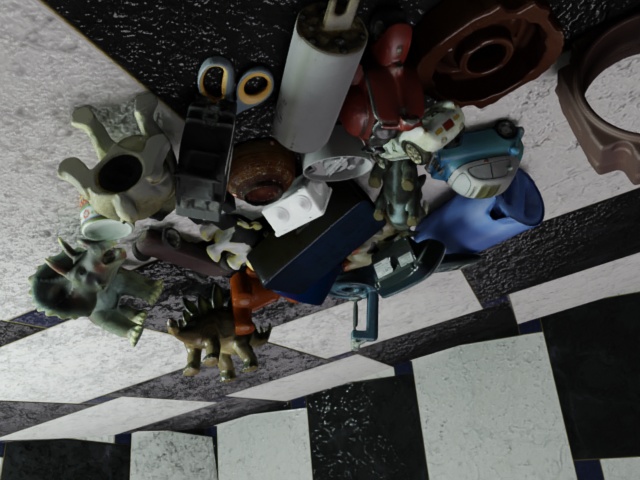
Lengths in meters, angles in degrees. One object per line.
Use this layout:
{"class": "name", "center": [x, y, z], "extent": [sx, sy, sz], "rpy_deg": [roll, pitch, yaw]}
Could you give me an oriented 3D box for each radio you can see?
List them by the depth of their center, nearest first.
{"class": "radio", "center": [-0.002, -0.003, 0.934], "extent": [0.229, 0.073, 0.131], "rpy_deg": [-40, 151, 14]}

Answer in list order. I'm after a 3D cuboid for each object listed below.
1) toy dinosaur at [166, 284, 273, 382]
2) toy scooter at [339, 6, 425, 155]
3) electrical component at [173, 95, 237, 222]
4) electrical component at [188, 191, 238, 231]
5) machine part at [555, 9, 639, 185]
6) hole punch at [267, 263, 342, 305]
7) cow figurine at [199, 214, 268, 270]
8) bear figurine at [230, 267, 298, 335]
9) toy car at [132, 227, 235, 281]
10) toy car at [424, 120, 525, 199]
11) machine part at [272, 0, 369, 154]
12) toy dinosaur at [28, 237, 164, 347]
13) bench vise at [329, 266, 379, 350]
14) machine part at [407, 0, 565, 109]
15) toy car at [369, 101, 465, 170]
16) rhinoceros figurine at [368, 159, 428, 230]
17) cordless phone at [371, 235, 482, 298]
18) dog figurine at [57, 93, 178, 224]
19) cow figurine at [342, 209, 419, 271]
{"class": "toy dinosaur", "center": [-0.207, 0.210, 1.211], "extent": [0.105, 0.198, 0.470], "rpy_deg": [-21, 156, 13]}
{"class": "toy scooter", "center": [0.073, -0.159, 0.623], "extent": [0.075, 0.135, 0.183], "rpy_deg": [-9, 157, -15]}
{"class": "electrical component", "center": [-0.139, -0.090, 0.653], "extent": [0.058, 0.115, 0.134], "rpy_deg": [11, 153, -8]}
{"class": "electrical component", "center": [-0.167, -0.058, 0.821], "extent": [0.075, 0.048, 0.119], "rpy_deg": [-21, 156, 16]}
{"class": "machine part", "center": [0.419, -0.187, 0.670], "extent": [0.201, 0.201, 0.087], "rpy_deg": [-21, 153, 16]}
{"class": "hole punch", "center": [-0.031, 0.065, 1.072], "extent": [0.115, 0.092, 0.142], "rpy_deg": [5, 123, -41]}
{"class": "cow figurine", "center": [-0.129, 0.003, 0.964], "extent": [0.098, 0.068, 0.167], "rpy_deg": [-31, 154, 15]}
{"class": "bear figurine", "center": [-0.093, 0.117, 1.160], "extent": [0.196, 0.132, 0.120], "rpy_deg": [-1, 126, -14]}
{"class": "toy car", "center": [-0.237, 0.025, 0.962], "extent": [0.089, 0.053, 0.202], "rpy_deg": [-23, 151, 30]}
{"class": "toy car", "center": [0.257, -0.119, 0.860], "extent": [0.162, 0.103, 0.109], "rpy_deg": [-11, 156, -12]}
{"class": "machine part", "center": [-0.006, -0.176, 0.612], "extent": [0.079, 0.079, 0.243], "rpy_deg": [-6, 156, -18]}
{"class": "toy dinosaur", "center": [-0.381, 0.087, 0.931], "extent": [0.192, 0.131, 0.405], "rpy_deg": [29, 164, -15]}
{"class": "bench vise", "center": [0.103, 0.118, 1.156], "extent": [0.224, 0.240, 0.128], "rpy_deg": [6, 157, -6]}
{"class": "machine part", "center": [0.193, -0.227, 0.638], "extent": [0.179, 0.056, 0.179], "rpy_deg": [-11, 157, -5]}
{"class": "toy car", "center": [0.120, -0.136, 0.707], "extent": [0.073, 0.056, 0.202], "rpy_deg": [-39, -167, -9]}
{"class": "rhinoceros figurine", "center": [0.132, -0.081, 0.878], "extent": [0.073, 0.112, 0.190], "rpy_deg": [3, 148, 19]}
{"class": "cordless phone", "center": [0.204, 0.050, 1.017], "extent": [0.184, 0.089, 0.146], "rpy_deg": [0, 158, -35]}
{"class": "dog figurine", "center": [-0.213, -0.056, 0.659], "extent": [0.121, 0.172, 0.190], "rpy_deg": [-4, 150, 4]}
{"class": "cow figurine", "center": [0.110, -0.007, 1.048], "extent": [0.127, 0.085, 0.194], "rpy_deg": [-11, 160, -12]}
